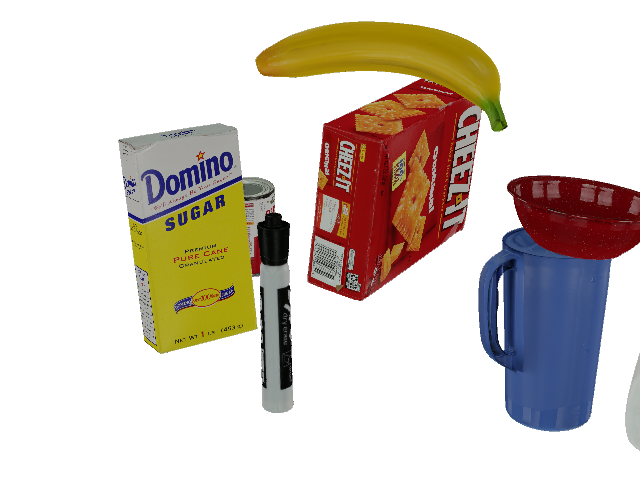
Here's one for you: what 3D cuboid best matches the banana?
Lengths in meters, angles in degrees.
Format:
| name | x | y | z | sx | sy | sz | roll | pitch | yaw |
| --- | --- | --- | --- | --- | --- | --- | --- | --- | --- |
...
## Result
| name | x | y | z | sx | sy | sz | roll | pitch | yaw |
| --- | --- | --- | --- | --- | --- | --- | --- | --- | --- |
| banana | 0.052 | -0.135 | 0.799 | 0.198 | 0.069 | 0.037 | 14 | -38 | 17 |

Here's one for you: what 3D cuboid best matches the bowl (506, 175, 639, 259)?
| name | x | y | z | sx | sy | sz | roll | pitch | yaw |
| --- | --- | --- | --- | --- | --- | --- | --- | --- | --- |
| bowl | 0.270 | -0.021 | 1.106 | 0.162 | 0.055 | 0.162 | 5 | 18 | -2 |

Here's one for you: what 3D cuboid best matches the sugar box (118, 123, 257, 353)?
| name | x | y | z | sx | sy | sz | roll | pitch | yaw |
| --- | --- | --- | --- | --- | --- | --- | --- | --- | --- |
| sugar box | -0.108 | -0.003 | 0.887 | 0.093 | 0.176 | 0.048 | -13 | 20 | -26 |

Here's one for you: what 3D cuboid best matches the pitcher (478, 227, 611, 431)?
| name | x | y | z | sx | sy | sz | roll | pitch | yaw |
| --- | --- | --- | --- | --- | --- | --- | --- | --- | --- |
| pitcher | 0.279 | 0.110 | 1.325 | 0.149 | 0.243 | 0.144 | 5 | 18 | 18 |

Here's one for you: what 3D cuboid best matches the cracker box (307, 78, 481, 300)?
| name | x | y | z | sx | sy | sz | roll | pitch | yaw |
| --- | --- | --- | --- | --- | --- | --- | --- | --- | --- |
| cracker box | 0.078 | -0.056 | 1.041 | 0.072 | 0.164 | 0.213 | 21 | 30 | 28 |

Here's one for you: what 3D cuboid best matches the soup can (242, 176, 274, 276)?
| name | x | y | z | sx | sy | sz | roll | pitch | yaw |
| --- | --- | --- | --- | --- | --- | --- | --- | --- | --- |
| soup can | -0.087 | -0.017 | 1.261 | 0.068 | 0.102 | 0.068 | 1 | 25 | -1 |

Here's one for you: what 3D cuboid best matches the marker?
| name | x | y | z | sx | sy | sz | roll | pitch | yaw |
| --- | --- | --- | --- | --- | --- | --- | --- | --- | --- |
| marker | -0.026 | 0.043 | 0.621 | 0.020 | 0.121 | 0.020 | 0 | 19 | 0 |

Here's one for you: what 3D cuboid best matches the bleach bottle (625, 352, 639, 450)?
| name | x | y | z | sx | sy | sz | roll | pitch | yaw |
| --- | --- | --- | --- | --- | --- | --- | --- | --- | --- |
| bleach bottle | 0.277 | 0.069 | 0.724 | 0.103 | 0.068 | 0.250 | 11 | 23 | 23 |
